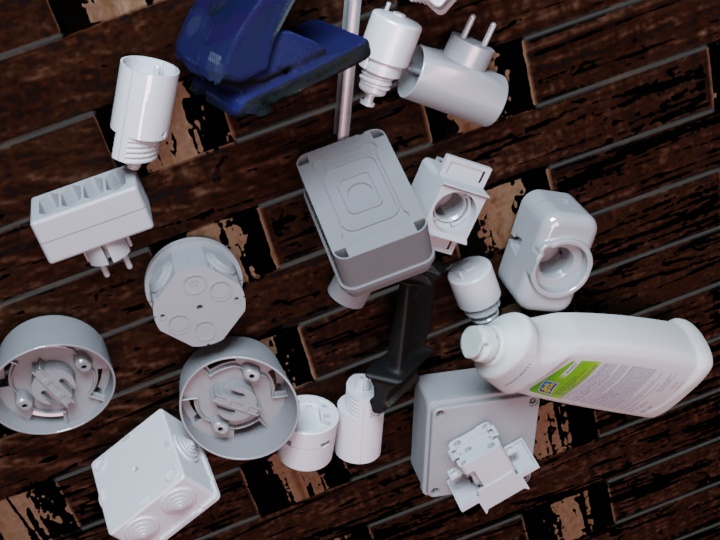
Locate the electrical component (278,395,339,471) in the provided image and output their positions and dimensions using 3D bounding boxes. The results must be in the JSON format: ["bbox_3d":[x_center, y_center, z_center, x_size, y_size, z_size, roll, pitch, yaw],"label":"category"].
[{"bbox_3d":[-0.048,0.148,0.970,0.055,0.055,0.047,-3,122,-14],"label":"electrical component"}]

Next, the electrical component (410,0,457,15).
[{"bbox_3d":[0.054,-0.243,0.764,0.100,0.048,0.099,42,103,-2],"label":"electrical component"}]

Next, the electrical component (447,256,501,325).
[{"bbox_3d":[0.105,0.024,0.953,0.040,0.040,0.078,-25,122,-2],"label":"electrical component"}]

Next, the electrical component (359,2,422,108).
[{"bbox_3d":[0.018,-0.163,0.823,0.040,0.040,0.078,12,114,-22],"label":"electrical component"}]

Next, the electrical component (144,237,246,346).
[{"bbox_3d":[-0.133,0.018,0.874,0.080,0.051,0.080,-7,120,-12],"label":"electrical component"}]

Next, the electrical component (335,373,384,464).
[{"bbox_3d":[0.000,0.131,0.981,0.043,0.043,0.081,-4,119,-14],"label":"electrical component"}]

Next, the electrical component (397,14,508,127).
[{"bbox_3d":[0.080,-0.160,0.840,0.077,0.044,0.079,15,113,-23],"label":"electrical component"}]

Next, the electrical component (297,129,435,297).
[{"bbox_3d":[0.004,-0.044,0.840,0.078,0.113,0.057,-21,146,-4],"label":"electrical component"}]

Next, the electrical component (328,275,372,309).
[{"bbox_3d":[0.000,0.000,0.909,0.044,0.044,0.065,16,117,-23],"label":"electrical component"}]

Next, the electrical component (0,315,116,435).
[{"bbox_3d":[-0.249,0.087,0.872,0.099,0.064,0.099,-7,120,-12],"label":"electrical component"}]

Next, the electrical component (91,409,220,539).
[{"bbox_3d":[-0.179,0.180,0.925,0.100,0.099,0.048,-38,134,7],"label":"electrical component"}]

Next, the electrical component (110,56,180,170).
[{"bbox_3d":[-0.162,-0.113,0.798,0.043,0.043,0.081,6,116,-19],"label":"electrical component"}]

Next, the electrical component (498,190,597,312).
[{"bbox_3d":[0.165,-0.014,0.937,0.054,0.059,0.095,6,116,-19],"label":"electrical component"}]

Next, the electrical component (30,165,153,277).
[{"bbox_3d":[-0.200,-0.028,0.831,0.083,0.047,0.075,-20,122,-4],"label":"electrical component"}]

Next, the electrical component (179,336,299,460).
[{"bbox_3d":[-0.107,0.109,0.925,0.099,0.064,0.099,-7,120,-12],"label":"electrical component"}]

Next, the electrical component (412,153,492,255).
[{"bbox_3d":[0.069,-0.059,0.882,0.042,0.063,0.081,15,114,-23],"label":"electrical component"}]

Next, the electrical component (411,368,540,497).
[{"bbox_3d":[0.107,0.150,1.014,0.109,0.056,0.108,-6,120,-13],"label":"electrical component"}]

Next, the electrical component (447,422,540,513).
[{"bbox_3d":[0.115,0.176,0.971,0.081,0.042,0.063,-31,121,1],"label":"electrical component"}]
